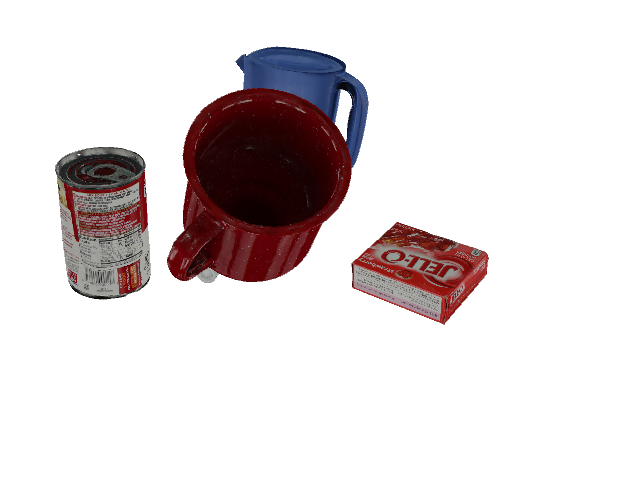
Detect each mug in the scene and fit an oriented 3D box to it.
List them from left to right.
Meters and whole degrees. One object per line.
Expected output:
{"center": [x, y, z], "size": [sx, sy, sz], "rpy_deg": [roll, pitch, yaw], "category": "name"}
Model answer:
{"center": [-0.043, -0.019, 0.611], "size": [0.093, 0.117, 0.082], "rpy_deg": [39, -27, 7], "category": "mug"}

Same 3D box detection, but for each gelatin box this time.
{"center": [0.081, 0.024, 0.873], "size": [0.089, 0.030, 0.073], "rpy_deg": [20, 39, 28], "category": "gelatin box"}

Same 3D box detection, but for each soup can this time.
{"center": [-0.169, -0.013, 0.838], "size": [0.068, 0.102, 0.068], "rpy_deg": [1, 30, -1], "category": "soup can"}

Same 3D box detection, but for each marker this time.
{"center": [-0.091, 0.006, 1.042], "size": [0.020, 0.020, 0.121], "rpy_deg": [0, 25, 16], "category": "marker"}

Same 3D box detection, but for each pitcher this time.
{"center": [-0.036, -0.125, 1.409], "size": [0.144, 0.243, 0.149], "rpy_deg": [-2, 24, -22], "category": "pitcher"}
